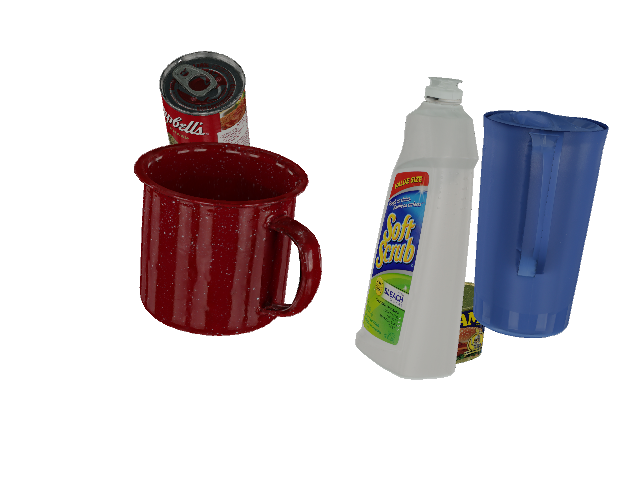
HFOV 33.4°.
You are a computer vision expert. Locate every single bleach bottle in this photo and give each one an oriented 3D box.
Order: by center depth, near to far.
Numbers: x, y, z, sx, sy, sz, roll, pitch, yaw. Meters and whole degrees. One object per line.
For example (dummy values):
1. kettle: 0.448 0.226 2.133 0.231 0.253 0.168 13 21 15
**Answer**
1. bleach bottle: 0.087 -0.014 0.916 0.068 0.251 0.103 -1 15 -26

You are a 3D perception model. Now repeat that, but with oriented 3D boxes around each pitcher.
1. pitcher: 0.233 -0.018 1.174 0.149 0.243 0.145 -7 18 -34

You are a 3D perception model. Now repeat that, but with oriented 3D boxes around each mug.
1. mug: -0.047 0.003 0.579 0.117 0.081 0.093 22 28 31

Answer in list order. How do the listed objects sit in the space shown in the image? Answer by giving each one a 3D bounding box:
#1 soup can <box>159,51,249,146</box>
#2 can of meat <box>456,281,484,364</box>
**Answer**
1. soup can: -0.093 -0.095 0.877 0.068 0.068 0.102 0 -36 0
2. can of meat: 0.156 0.107 1.322 0.101 0.084 0.057 -11 30 -25
